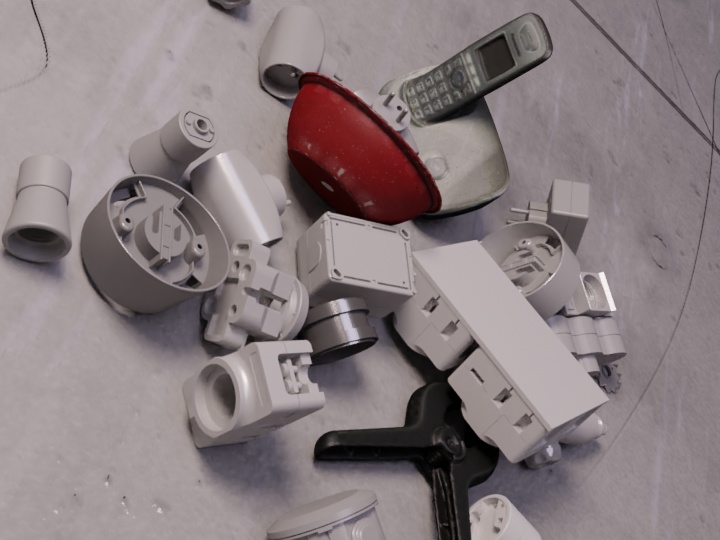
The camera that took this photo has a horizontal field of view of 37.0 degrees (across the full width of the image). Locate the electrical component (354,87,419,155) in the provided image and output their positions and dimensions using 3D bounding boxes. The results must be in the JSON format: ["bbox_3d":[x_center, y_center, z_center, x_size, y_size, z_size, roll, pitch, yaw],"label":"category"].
[{"bbox_3d":[0.021,-0.131,0.965,0.043,0.079,0.077,-33,82,-32],"label":"electrical component"}]

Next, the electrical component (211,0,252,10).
[{"bbox_3d":[-0.113,-0.264,0.943,0.043,0.043,0.062,17,55,-39],"label":"electrical component"}]

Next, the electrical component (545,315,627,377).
[{"bbox_3d":[0.214,0.088,1.060,0.138,0.052,0.073,4,64,-44],"label":"electrical component"}]

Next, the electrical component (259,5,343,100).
[{"bbox_3d":[-0.047,-0.185,0.962,0.079,0.044,0.077,32,48,-29],"label":"electrical component"}]

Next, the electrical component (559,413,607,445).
[{"bbox_3d":[0.208,0.148,1.029,0.078,0.040,0.040,16,57,-39],"label":"electrical component"}]

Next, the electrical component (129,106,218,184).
[{"bbox_3d":[-0.136,-0.093,0.802,0.044,0.065,0.044,24,52,-35],"label":"electrical component"}]

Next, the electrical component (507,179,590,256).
[{"bbox_3d":[0.190,-0.050,1.109,0.076,0.083,0.047,9,52,3],"label":"electrical component"}]

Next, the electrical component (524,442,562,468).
[{"bbox_3d":[0.162,0.148,0.986,0.035,0.035,0.061,8,60,-43],"label":"electrical component"}]

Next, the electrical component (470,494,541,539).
[{"bbox_3d":[0.116,0.220,0.883,0.047,0.055,0.055,45,43,-23],"label":"electrical component"}]

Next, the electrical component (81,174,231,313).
[{"bbox_3d":[-0.143,-0.019,0.753,0.099,0.064,0.099,24,52,-35],"label":"electrical component"}]

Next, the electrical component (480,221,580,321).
[{"bbox_3d":[0.156,0.003,1.021,0.064,0.099,0.099,41,44,-30],"label":"electrical component"}]

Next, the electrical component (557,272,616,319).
[{"bbox_3d":[0.215,0.032,1.085,0.081,0.064,0.042,5,63,-44],"label":"electrical component"}]

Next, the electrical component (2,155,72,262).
[{"bbox_3d":[-0.212,-0.044,0.717,0.044,0.044,0.065,23,48,-35],"label":"electrical component"}]

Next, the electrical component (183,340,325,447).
[{"bbox_3d":[-0.077,0.085,0.738,0.056,0.089,0.050,1,67,-45],"label":"electrical component"}]

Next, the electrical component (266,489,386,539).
[{"bbox_3d":[-0.021,0.187,0.746,0.080,0.080,0.051,-14,83,-48],"label":"electrical component"}]

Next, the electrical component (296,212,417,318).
[{"bbox_3d":[0.000,0.000,0.880,0.096,0.061,0.061,11,59,-29],"label":"electrical component"}]

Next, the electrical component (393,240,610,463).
[{"bbox_3d":[0.112,0.068,0.926,0.105,0.060,0.186,-11,57,-52],"label":"electrical component"}]

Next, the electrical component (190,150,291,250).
[{"bbox_3d":[-0.085,-0.054,0.847,0.079,0.044,0.077,-22,84,-49],"label":"electrical component"}]

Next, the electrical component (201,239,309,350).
[{"bbox_3d":[-0.076,0.024,0.799,0.057,0.058,0.078,26,75,-39],"label":"electrical component"}]
